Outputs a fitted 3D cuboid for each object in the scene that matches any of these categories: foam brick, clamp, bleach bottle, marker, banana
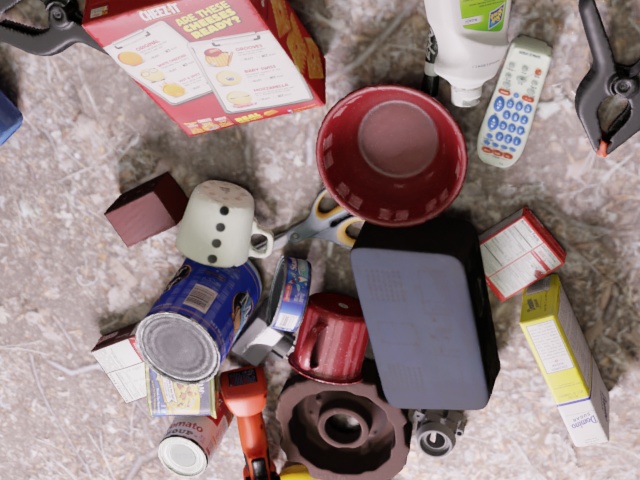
[{"bbox_3d":[-0.200,-0.035,1.243,0.078,0.053,0.051,-23,109,24],"label":"foam brick"},{"bbox_3d":[0.289,-0.165,1.050,0.120,0.039,0.172,21,121,4],"label":"clamp"},{"bbox_3d":[-0.270,-0.241,1.158,0.210,0.036,0.164,-10,112,17],"label":"clamp"},{"bbox_3d":[0.136,-0.247,1.017,0.102,0.068,0.251,-14,122,-21],"label":"bleach bottle"},{"bbox_3d":[0.118,-0.200,1.088,0.020,0.020,0.121,10,120,9],"label":"marker"},{"bbox_3d":[0.025,0.328,1.394,0.198,0.037,0.069,10,143,12],"label":"banana"}]

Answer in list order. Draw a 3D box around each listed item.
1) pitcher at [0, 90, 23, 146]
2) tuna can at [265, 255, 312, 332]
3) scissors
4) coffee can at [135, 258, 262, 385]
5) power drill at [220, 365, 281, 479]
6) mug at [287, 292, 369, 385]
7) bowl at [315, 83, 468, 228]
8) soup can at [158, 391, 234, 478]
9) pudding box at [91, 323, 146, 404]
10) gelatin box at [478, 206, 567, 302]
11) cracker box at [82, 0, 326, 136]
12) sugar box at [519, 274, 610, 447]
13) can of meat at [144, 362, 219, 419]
[{"bbox_3d":[-0.445,-0.193,1.189,0.242,0.144,0.149,46,132,-16],"label":"pitcher"},{"bbox_3d":[-0.036,0.062,1.232,0.033,0.086,0.086,12,122,-11],"label":"tuna can"},{"bbox_3d":[-0.008,0.002,1.234,0.096,0.016,0.202,42,124,-13],"label":"scissors"},{"bbox_3d":[-0.138,0.084,1.235,0.103,0.140,0.103,10,125,14],"label":"coffee can"},{"bbox_3d":[-0.079,0.261,1.306,0.057,0.184,0.188,-9,105,-7],"label":"power drill"},{"bbox_3d":[0.010,0.113,1.230,0.093,0.117,0.081,21,108,26],"label":"mug"},{"bbox_3d":[0.079,-0.097,1.132,0.162,0.055,0.162,6,118,11],"label":"bowl"},{"bbox_3d":[-0.157,0.244,1.354,0.068,0.102,0.068,8,121,13],"label":"soup can"},{"bbox_3d":[-0.222,0.152,1.360,0.114,0.039,0.090,-20,112,25],"label":"pudding box"},{"bbox_3d":[0.214,0.015,1.174,0.089,0.030,0.073,-36,103,28],"label":"gelatin box"},{"bbox_3d":[-0.107,-0.196,1.059,0.164,0.072,0.213,-10,152,20],"label":"cracker box"},{"bbox_3d":[0.273,0.134,1.186,0.048,0.093,0.176,-16,112,23],"label":"sugar box"},{"bbox_3d":[-0.168,0.167,1.302,0.084,0.057,0.102,-1,109,-1],"label":"can of meat"}]
